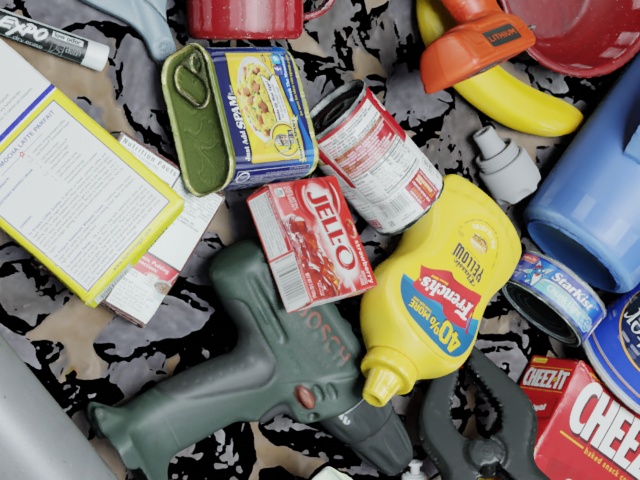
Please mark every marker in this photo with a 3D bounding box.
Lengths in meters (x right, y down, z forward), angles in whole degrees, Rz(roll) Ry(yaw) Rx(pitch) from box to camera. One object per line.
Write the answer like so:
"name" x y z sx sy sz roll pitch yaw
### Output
"marker" -0.202 -0.142 0.717 0.121 0.020 0.020 17 88 -24

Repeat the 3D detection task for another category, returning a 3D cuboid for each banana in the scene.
"banana" 0.138 -0.137 0.855 0.197 0.037 0.069 43 78 -21

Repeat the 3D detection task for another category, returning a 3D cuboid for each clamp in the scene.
"clamp" 0.138 0.172 0.820 0.164 0.036 0.210 -3 59 1

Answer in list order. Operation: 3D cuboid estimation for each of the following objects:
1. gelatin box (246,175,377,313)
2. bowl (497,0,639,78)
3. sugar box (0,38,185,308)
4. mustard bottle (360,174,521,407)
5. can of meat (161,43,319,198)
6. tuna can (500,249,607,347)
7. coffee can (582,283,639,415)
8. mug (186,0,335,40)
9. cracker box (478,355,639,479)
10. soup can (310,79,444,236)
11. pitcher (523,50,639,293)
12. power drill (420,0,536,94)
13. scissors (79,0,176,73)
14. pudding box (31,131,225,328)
"gelatin box" -0.005 0.001 0.753 0.073 0.030 0.089 -11 78 -48
"bowl" 0.198 -0.211 0.864 0.161 0.055 0.162 -2 96 -23
"sugar box" -0.184 -0.047 0.693 0.176 0.048 0.093 42 79 1
"mustard bottle" 0.081 0.046 0.802 0.096 0.058 0.191 47 55 -20
"can of meat" -0.055 -0.086 0.748 0.083 0.058 0.102 -10 84 -41
"tuna can" 0.187 0.048 0.867 0.086 0.086 0.033 45 79 -20
"coffee can" 0.298 0.066 0.868 0.102 0.103 0.140 31 120 -23
"mug" -0.041 -0.182 0.746 0.117 0.093 0.081 -5 102 -23
"cracker box" 0.207 0.229 0.888 0.164 0.072 0.213 37 72 -22
"soup can" 0.038 -0.061 0.802 0.068 0.069 0.102 -48 111 -13
"pitcher" 0.277 -0.082 0.865 0.149 0.145 0.242 44 81 -26
"power drill" 0.069 -0.202 0.757 0.184 0.057 0.187 -26 92 -47
"scissors" -0.131 -0.141 0.750 0.096 0.016 0.202 -9 99 -21
"pudding box" -0.134 -0.007 0.750 0.090 0.039 0.113 33 79 -20
